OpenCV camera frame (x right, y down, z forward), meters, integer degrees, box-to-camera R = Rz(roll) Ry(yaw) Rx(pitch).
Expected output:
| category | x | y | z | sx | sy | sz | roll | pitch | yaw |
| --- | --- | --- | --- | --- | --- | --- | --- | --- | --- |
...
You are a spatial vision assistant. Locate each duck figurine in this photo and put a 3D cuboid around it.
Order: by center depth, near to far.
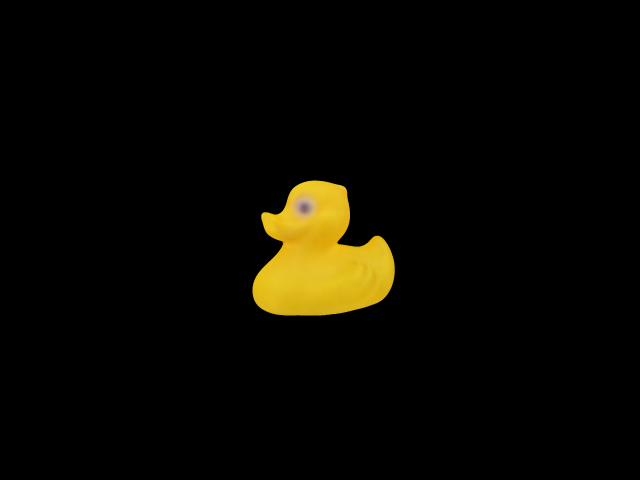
| category | x | y | z | sx | sy | sz | roll | pitch | yaw |
| --- | --- | --- | --- | --- | --- | --- | --- | --- | --- |
| duck figurine | 0.004 | 0.001 | 0.400 | 0.105 | 0.086 | 0.077 | -5 | 11 | -24 |
